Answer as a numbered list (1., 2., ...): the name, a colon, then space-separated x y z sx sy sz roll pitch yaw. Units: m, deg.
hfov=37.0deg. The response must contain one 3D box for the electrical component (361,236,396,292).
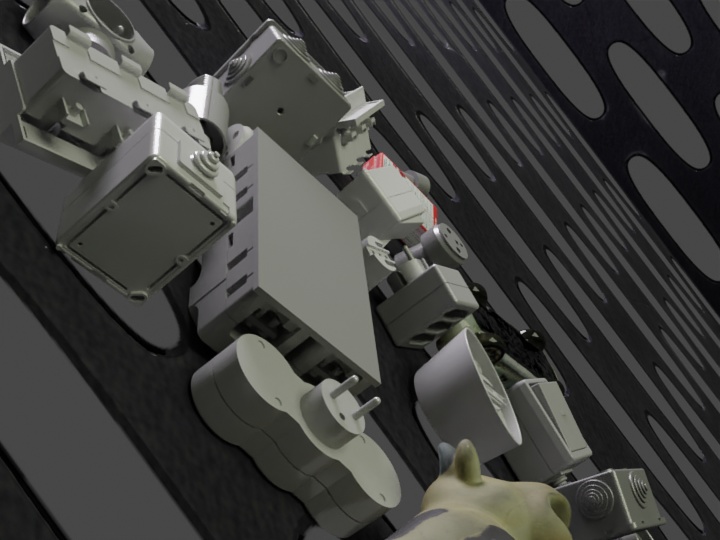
1. electrical component: 0.000 0.000 0.848 0.040 0.046 0.040 44 22 -23

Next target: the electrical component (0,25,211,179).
1. electrical component: -0.153 -0.090 0.643 0.121 0.063 0.078 25 33 -51

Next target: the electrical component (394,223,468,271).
1. electrical component: 0.066 -0.011 0.996 0.045 0.055 0.045 43 22 -23

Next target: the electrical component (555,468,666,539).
1. electrical component: 0.183 0.192 0.854 0.100 0.100 0.048 16 54 -58

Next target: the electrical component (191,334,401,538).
1. electrical component: -0.023 0.087 0.615 0.138 0.074 0.052 45 21 -19

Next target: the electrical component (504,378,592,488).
1. electrical component: 0.157 0.144 0.928 0.096 0.061 0.062 59 21 18

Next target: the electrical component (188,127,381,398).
1. electrical component: -0.052 0.002 0.713 0.105 0.060 0.186 41 23 -29

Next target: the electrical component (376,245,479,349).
1. electrical component: 0.047 0.016 0.895 0.047 0.066 0.076 14 43 -60

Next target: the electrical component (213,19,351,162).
1. electrical component: -0.067 -0.133 0.851 0.100 0.100 0.048 41 11 -29

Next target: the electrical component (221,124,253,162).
1. electrical component: -0.081 -0.076 0.801 0.055 0.045 0.045 39 24 -32

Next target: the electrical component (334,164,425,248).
1. electrical component: 0.013 -0.049 0.936 0.061 0.062 0.096 54 20 4

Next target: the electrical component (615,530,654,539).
1. electrical component: 0.219 0.242 0.906 0.048 0.055 0.066 39 24 -33

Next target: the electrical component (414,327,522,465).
1. electrical component: 0.090 0.101 0.849 0.099 0.064 0.099 44 22 -23

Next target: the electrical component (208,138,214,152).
1. electrical component: -0.116 -0.071 0.727 0.040 0.040 0.046 42 17 -26

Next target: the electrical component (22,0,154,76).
1. electrical component: -0.178 -0.144 0.703 0.077 0.044 0.079 39 24 -32

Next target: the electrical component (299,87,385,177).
1. electrical component: -0.026 -0.122 0.960 0.121 0.079 0.063 -53 134 -69

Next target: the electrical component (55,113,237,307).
1. electrical component: -0.113 -0.039 0.596 0.062 0.096 0.061 41 22 -30

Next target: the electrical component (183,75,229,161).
1. electrical component: -0.117 -0.110 0.781 0.043 0.043 0.081 42 23 -27
